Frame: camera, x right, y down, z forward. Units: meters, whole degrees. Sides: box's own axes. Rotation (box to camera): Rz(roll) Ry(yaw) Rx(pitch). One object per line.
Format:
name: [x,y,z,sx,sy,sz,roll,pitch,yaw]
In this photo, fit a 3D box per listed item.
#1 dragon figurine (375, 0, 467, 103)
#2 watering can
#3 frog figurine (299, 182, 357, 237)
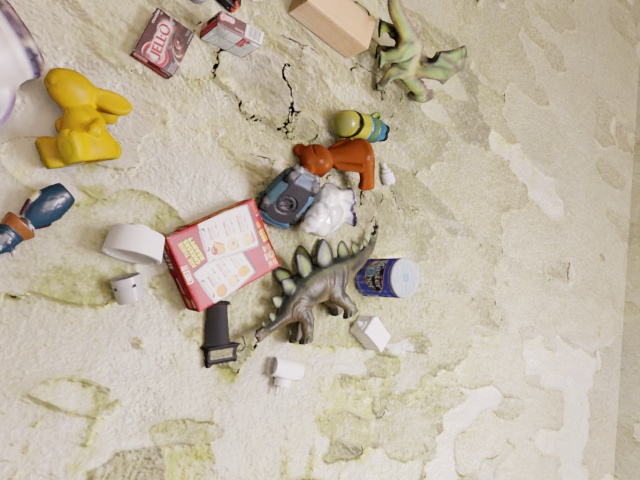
dragon figurine: [0.271,-0.505,1.376,0.243,0.402,0.125,5,63,0]
watering can: [-0.588,-0.334,0.802,0.228,0.103,0.344,-39,110,-35]
frog figurine: [0.004,-0.062,1.229,0.161,0.134,0.124,-27,63,-30]
